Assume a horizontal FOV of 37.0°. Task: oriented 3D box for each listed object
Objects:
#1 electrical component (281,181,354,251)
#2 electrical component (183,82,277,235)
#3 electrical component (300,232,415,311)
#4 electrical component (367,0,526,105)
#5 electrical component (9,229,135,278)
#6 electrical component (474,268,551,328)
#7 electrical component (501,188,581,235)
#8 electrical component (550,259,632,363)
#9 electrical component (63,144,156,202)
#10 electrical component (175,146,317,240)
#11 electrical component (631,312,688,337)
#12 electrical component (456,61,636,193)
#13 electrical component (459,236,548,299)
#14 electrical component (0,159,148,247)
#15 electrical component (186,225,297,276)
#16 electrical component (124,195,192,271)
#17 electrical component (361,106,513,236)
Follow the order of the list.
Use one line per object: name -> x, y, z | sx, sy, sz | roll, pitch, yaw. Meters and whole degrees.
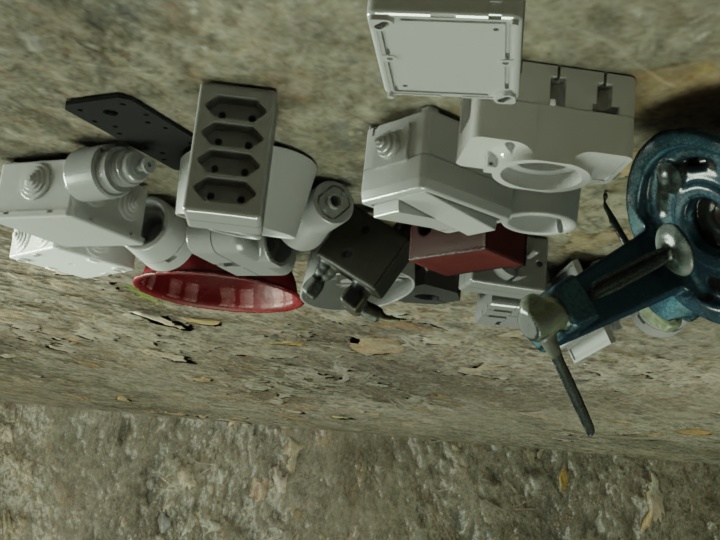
electrical component -> -0.033, -0.044, 0.835 | 0.044, 0.044, 0.065 | 12, 160, -25
electrical component -> -0.080, -0.064, 0.681 | 0.047, 0.083, 0.075 | 7, 166, -3
electrical component -> 0.000, 0.000, 0.946 | 0.099, 0.064, 0.099 | 6, 166, 2
electrical component -> 0.041, -0.114, 0.469 | 0.062, 0.061, 0.096 | 4, 166, 8
electrical component -> -0.260, -0.027, 0.982 | 0.100, 0.048, 0.100 | -8, 161, 44
electrical component -> 0.143, 0.021, 1.003 | 0.056, 0.050, 0.089 | 7, 166, -3
electrical component -> 0.121, -0.052, 0.718 | 0.055, 0.047, 0.055 | 6, 166, 1
electrical component -> 0.210, 0.035, 0.990 | 0.063, 0.078, 0.121 | -22, 169, -9
electrical component -> -0.180, -0.072, 0.781 | 0.078, 0.040, 0.040 | -4, 163, 36
electrical component -> -0.085, -0.057, 0.789 | 0.099, 0.064, 0.099 | 11, 177, 1
electrical component -> 0.277, 0.029, 0.971 | 0.055, 0.055, 0.047 | 6, 162, 1
electrical component -> 0.103, -0.078, 0.602 | 0.089, 0.055, 0.050 | 7, 166, -5
electrical component -> 0.125, -0.009, 0.895 | 0.066, 0.047, 0.076 | 8, 166, -10
electrical component -> -0.230, -0.053, 0.858 | 0.100, 0.048, 0.100 | 0, 167, 29
electrical component -> -0.092, -0.030, 0.887 | 0.059, 0.053, 0.095 | 0, 165, 25
electrical component -> -0.174, -0.032, 0.915 | 0.055, 0.055, 0.047 | 1, 162, 18
electrical component -> 0.046, -0.060, 0.690 | 0.096, 0.061, 0.062 | 17, 163, -37
